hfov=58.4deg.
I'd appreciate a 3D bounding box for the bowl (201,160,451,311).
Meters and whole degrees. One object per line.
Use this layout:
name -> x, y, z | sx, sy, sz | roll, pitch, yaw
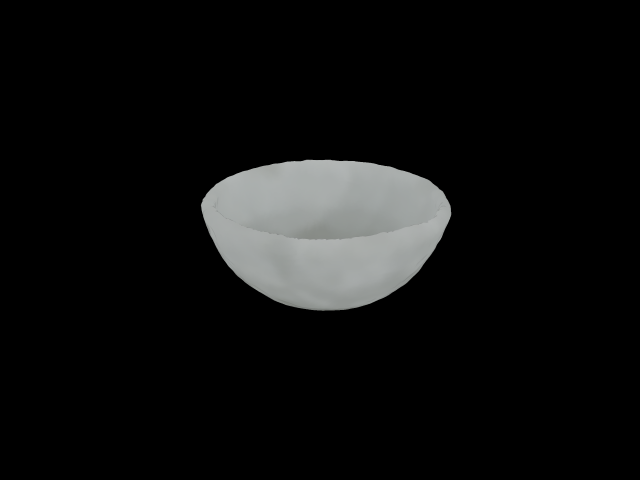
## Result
bowl -> 0.004, 0.001, 0.400 | 0.167, 0.075, 0.167 | 0, 24, 0
